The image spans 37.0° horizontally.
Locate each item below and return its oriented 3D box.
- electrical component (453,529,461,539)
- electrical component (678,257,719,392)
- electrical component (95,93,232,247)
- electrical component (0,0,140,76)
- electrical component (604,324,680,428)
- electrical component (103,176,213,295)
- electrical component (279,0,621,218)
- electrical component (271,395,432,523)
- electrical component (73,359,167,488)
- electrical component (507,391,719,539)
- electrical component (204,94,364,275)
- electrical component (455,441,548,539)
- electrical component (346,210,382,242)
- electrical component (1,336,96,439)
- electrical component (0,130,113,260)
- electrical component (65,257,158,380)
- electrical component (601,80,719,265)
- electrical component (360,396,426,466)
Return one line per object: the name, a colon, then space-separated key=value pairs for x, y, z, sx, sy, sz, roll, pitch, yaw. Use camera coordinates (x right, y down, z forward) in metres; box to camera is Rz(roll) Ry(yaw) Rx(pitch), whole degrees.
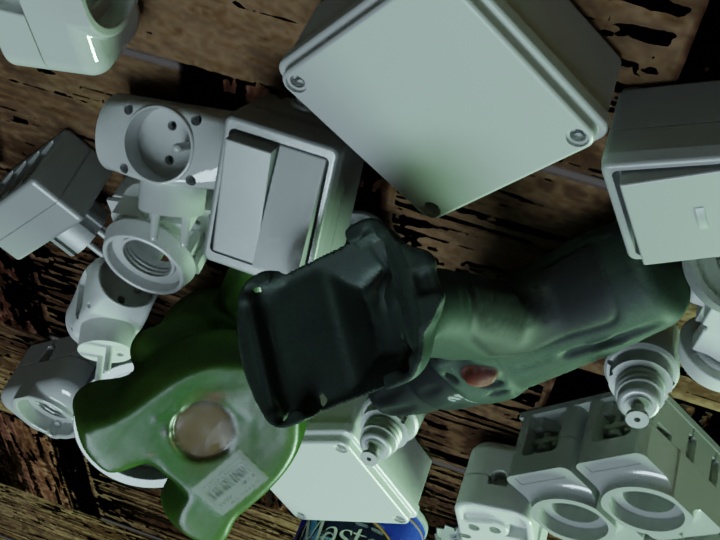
electrical component: x=0.103 y=0.221 z=0.831 sx=0.055 sy=0.048 sz=0.066 roll=13 pitch=111 yaw=-12
electrical component: x=0.195 y=0.031 z=0.556 sx=0.066 sy=0.048 sz=0.055 roll=19 pitch=135 yaw=6
electrical component: x=-0.102 y=-0.052 z=0.592 sx=0.077 sy=0.044 sz=0.079 roll=11 pitch=104 yaw=16
electrical component: x=-0.144 y=-0.143 z=0.513 sx=0.059 sy=0.053 sz=0.095 roll=10 pitch=141 yaw=17
electrical component: x=0.153 y=0.055 z=0.586 sx=0.040 sy=0.078 sz=0.040 roll=9 pitch=127 yaw=12
electrical component: x=-0.118 y=-0.023 z=0.644 sx=0.078 sy=0.057 sz=0.058 roll=10 pitch=141 yaw=17
electrical component: x=0.040 y=-0.089 z=0.479 sx=0.109 sy=0.056 sz=0.109 roll=41 pitch=140 yaw=-23
electrical component: x=-0.020 y=0.132 z=0.784 sx=0.109 sy=0.056 sz=0.108 roll=-6 pitch=134 yaw=33
electrical component: x=-0.151 y=0.098 z=0.789 sx=0.108 sy=0.060 sz=0.108 roll=-2 pitch=116 yaw=-3
electrical component: x=0.195 y=0.160 z=0.702 sx=0.186 sy=0.060 sz=0.105 roll=42 pitch=139 yaw=-24
electrical component: x=-0.037 y=-0.045 z=0.549 sx=0.062 sy=0.061 sz=0.096 roll=19 pitch=115 yaw=12
electrical component: x=0.104 y=0.166 z=0.758 sx=0.054 sy=0.059 sz=0.095 roll=7 pitch=141 yaw=20
electrical component: x=0.000 y=0.000 z=0.621 sx=0.045 sy=0.045 sz=0.055 roll=4 pitch=139 yaw=24
electrical component: x=-0.233 y=0.092 z=0.845 sx=0.095 sy=0.059 sz=0.053 roll=-14 pitch=130 yaw=39
electrical component: x=-0.184 y=-0.034 z=0.674 sx=0.083 sy=0.047 sz=0.076 roll=-23 pitch=125 yaw=43
electrical component: x=-0.170 y=0.037 z=0.729 sx=0.043 sy=0.079 sz=0.077 roll=15 pitch=148 yaw=-25
electrical component: x=0.161 y=-0.042 z=0.470 sx=0.096 sy=0.061 sz=0.061 roll=-1 pitch=137 yaw=29
electrical component: x=0.020 y=0.099 z=0.710 sx=0.040 sy=0.078 sz=0.040 roll=12 pitch=127 yaw=17
